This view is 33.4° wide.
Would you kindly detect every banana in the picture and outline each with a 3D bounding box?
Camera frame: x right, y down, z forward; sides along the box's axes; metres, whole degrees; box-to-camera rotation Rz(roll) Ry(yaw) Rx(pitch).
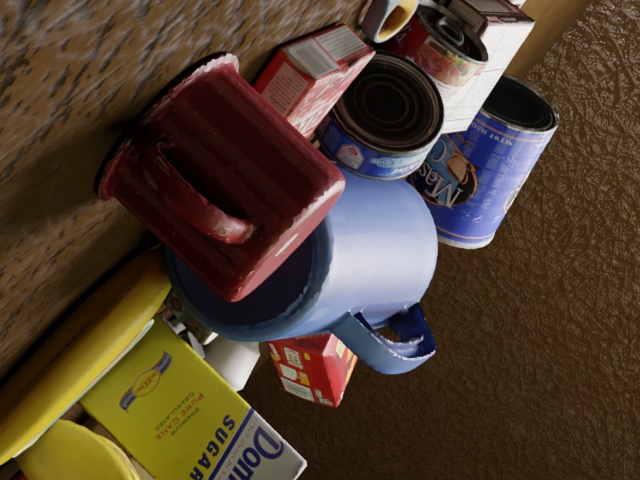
[{"bbox_3d":[-0.150,0.073,0.652,0.197,0.037,0.069,-46,175,-8],"label":"banana"}]

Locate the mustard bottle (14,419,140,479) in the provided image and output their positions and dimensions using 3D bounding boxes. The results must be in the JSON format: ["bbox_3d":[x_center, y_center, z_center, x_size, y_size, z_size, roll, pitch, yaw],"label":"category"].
[{"bbox_3d":[-0.191,0.188,0.873,0.058,0.096,0.192,-58,178,-15],"label":"mustard bottle"}]

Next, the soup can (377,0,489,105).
[{"bbox_3d":[0.066,-0.117,0.782,0.102,0.068,0.068,-49,175,30],"label":"soup can"}]

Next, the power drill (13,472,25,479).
[{"bbox_3d":[-0.268,0.257,1.027,0.184,0.057,0.188,-48,175,-23],"label":"power drill"}]

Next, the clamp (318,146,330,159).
[{"bbox_3d":[0.052,-0.107,0.900,0.172,0.039,0.120,-48,174,18],"label":"clamp"}]

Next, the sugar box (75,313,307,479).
[{"bbox_3d":[-0.104,0.149,0.838,0.093,0.176,0.048,-46,174,-17],"label":"sugar box"}]

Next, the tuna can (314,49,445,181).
[{"bbox_3d":[0.039,-0.085,0.713,0.086,0.086,0.034,-44,173,-32],"label":"tuna can"}]

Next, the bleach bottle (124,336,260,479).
[{"bbox_3d":[-0.130,0.173,1.029,0.251,0.068,0.102,-56,-173,3],"label":"bleach bottle"}]

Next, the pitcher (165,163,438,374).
[{"bbox_3d":[-0.001,0.014,0.728,0.242,0.149,0.145,-2,100,-72],"label":"pitcher"}]

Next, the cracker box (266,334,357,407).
[{"bbox_3d":[0.023,0.045,1.088,0.164,0.072,0.213,78,33,-62],"label":"cracker box"}]

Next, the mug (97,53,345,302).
[{"bbox_3d":[-0.045,-0.025,0.488,0.093,0.081,0.117,-48,175,11],"label":"mug"}]

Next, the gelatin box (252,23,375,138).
[{"bbox_3d":[-0.013,-0.082,0.609,0.073,0.030,0.089,-49,174,31],"label":"gelatin box"}]

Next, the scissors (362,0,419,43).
[{"bbox_3d":[0.053,-0.162,0.611,0.096,0.016,0.202,-48,175,-2],"label":"scissors"}]

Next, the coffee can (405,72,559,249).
[{"bbox_3d":[0.147,-0.077,1.006,0.102,0.103,0.140,-40,160,-53],"label":"coffee can"}]

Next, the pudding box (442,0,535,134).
[{"bbox_3d":[0.111,-0.136,0.846,0.089,0.039,0.114,-17,145,-54],"label":"pudding box"}]
